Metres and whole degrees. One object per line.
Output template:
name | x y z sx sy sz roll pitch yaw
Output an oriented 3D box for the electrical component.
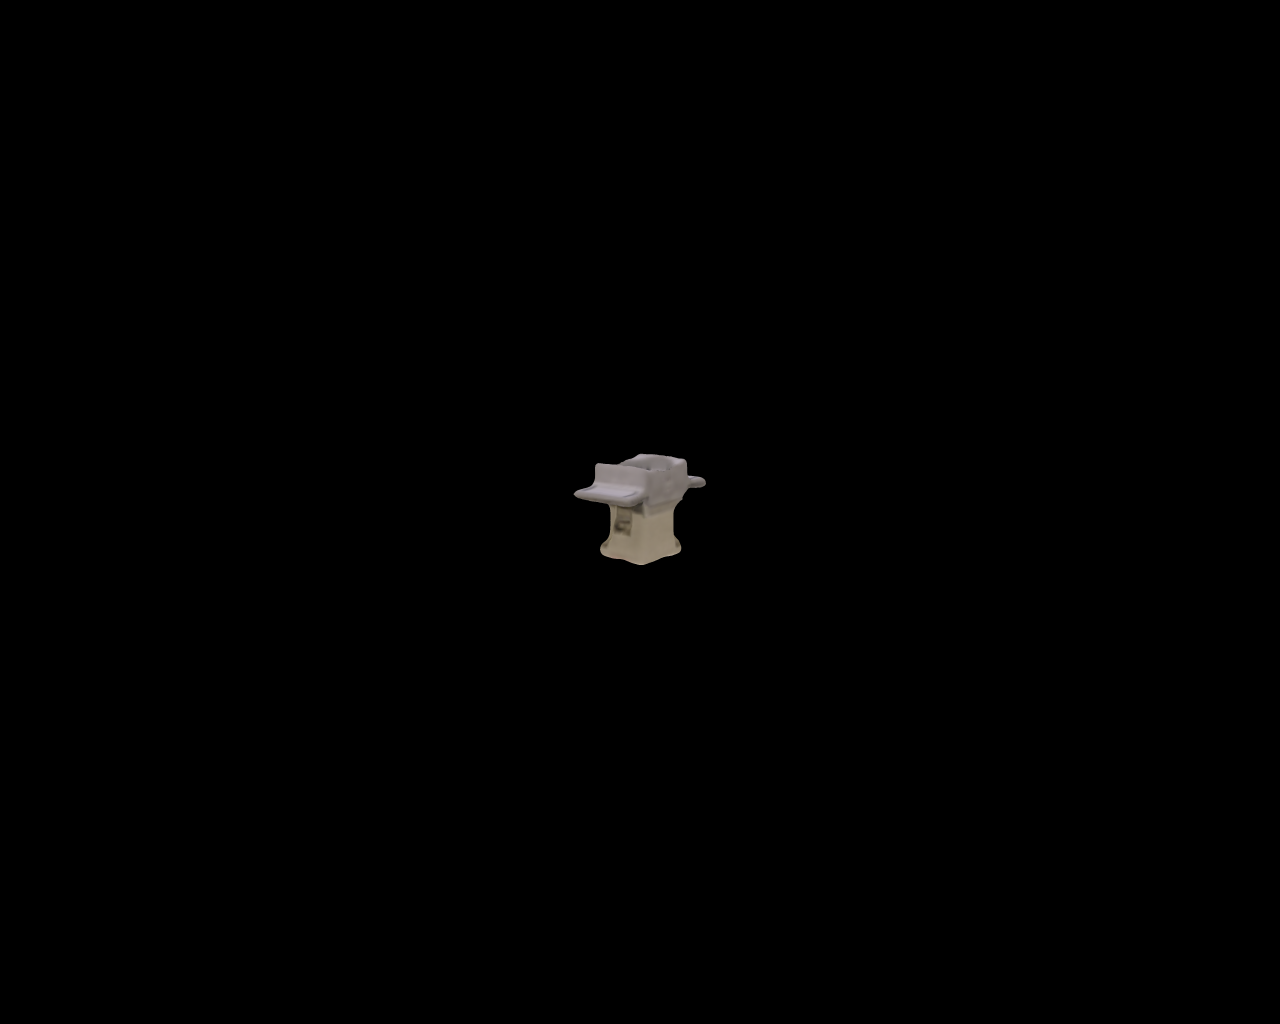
electrical component | 0.001 -0.003 0.650 0.042 0.063 0.081 11 17 38
